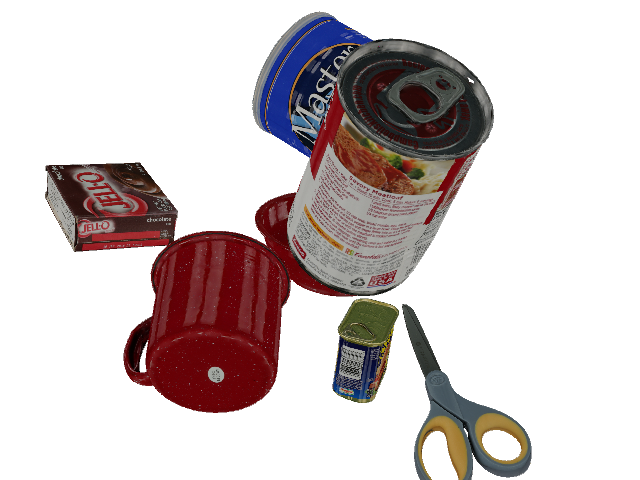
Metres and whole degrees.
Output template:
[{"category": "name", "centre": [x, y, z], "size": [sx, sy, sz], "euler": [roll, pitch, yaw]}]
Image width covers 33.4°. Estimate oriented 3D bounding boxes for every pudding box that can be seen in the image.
[{"category": "pudding box", "centre": [-0.187, -0.031, 0.942], "size": [0.089, 0.039, 0.114], "euler": [-3, 26, -28]}]

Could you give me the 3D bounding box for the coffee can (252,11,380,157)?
[{"category": "coffee can", "centre": [0.035, -0.094, 0.799], "size": [0.140, 0.103, 0.102], "euler": [34, 14, 21]}]

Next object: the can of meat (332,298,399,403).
[{"category": "can of meat", "centre": [0.051, 0.129, 1.250], "size": [0.057, 0.084, 0.102], "euler": [13, 26, 11]}]

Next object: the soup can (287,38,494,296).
[{"category": "soup can", "centre": [0.028, -0.030, 0.479], "size": [0.068, 0.068, 0.102], "euler": [0, -37, -18]}]

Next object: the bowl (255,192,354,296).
[{"category": "bowl", "centre": [0.016, 0.008, 1.012], "size": [0.162, 0.055, 0.162], "euler": [5, 24, -3]}]

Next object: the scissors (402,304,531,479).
[{"category": "scissors", "centre": [0.112, 0.119, 0.841], "size": [0.096, 0.016, 0.201], "euler": [-2, 40, 7]}]

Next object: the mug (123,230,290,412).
[{"category": "mug", "centre": [-0.077, 0.059, 0.683], "size": [0.117, 0.081, 0.093], "euler": [-20, -50, 19]}]
